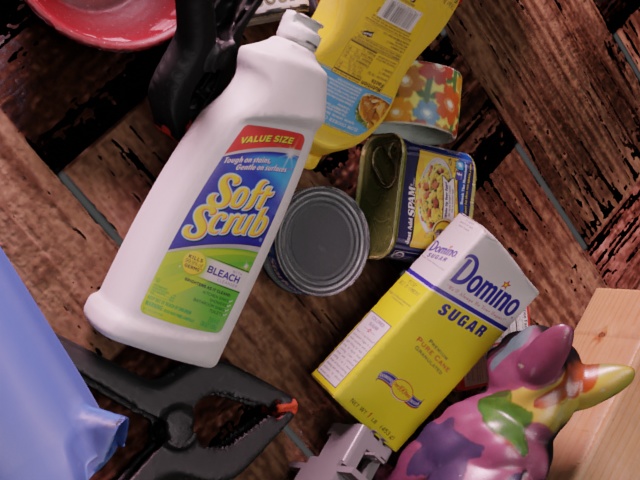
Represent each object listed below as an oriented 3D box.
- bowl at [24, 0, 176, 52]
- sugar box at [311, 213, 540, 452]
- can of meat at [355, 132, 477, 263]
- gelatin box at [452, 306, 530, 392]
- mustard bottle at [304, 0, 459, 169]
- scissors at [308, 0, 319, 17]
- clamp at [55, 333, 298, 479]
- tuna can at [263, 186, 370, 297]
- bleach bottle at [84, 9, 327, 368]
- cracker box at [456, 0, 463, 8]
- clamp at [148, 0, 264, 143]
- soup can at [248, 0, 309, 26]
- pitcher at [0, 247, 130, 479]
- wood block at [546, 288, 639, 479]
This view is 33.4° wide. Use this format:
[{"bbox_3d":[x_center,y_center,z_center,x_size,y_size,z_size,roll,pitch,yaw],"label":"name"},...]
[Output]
[{"bbox_3d":[-0.151,-0.206,0.734,0.161,0.055,0.162,0,90,-31],"label":"bowl"},{"bbox_3d":[0.086,0.074,0.848,0.176,0.048,0.093,-46,126,-1],"label":"sugar box"},{"bbox_3d":[0.078,-0.030,0.871,0.083,0.058,0.102,9,86,-33],"label":"can of meat"},{"bbox_3d":[0.142,0.088,0.925,0.089,0.030,0.073,-7,92,-30],"label":"gelatin box"},{"bbox_3d":[0.017,-0.126,0.800,0.096,0.058,0.192,20,111,-35],"label":"mustard bottle"},{"bbox_3d":[-0.020,-0.238,0.834,0.201,0.016,0.096,35,67,-26],"label":"scissors"},{"bbox_3d":[-0.111,0.146,0.765,0.209,0.036,0.164,3,81,-32],"label":"clamp"},{"bbox_3d":[-0.005,0.001,0.833,0.086,0.034,0.086,0,90,-31],"label":"tuna can"},{"bbox_3d":[-0.068,-0.042,0.740,0.102,0.068,0.251,22,95,-32],"label":"bleach bottle"},{"bbox_3d":[0.065,-0.299,0.846,0.213,0.072,0.164,50,60,-20],"label":"cracker box"},{"bbox_3d":[-0.071,-0.143,0.735,0.039,0.172,0.120,44,49,14],"label":"clamp"},{"bbox_3d":[-0.050,-0.213,0.788,0.068,0.069,0.102,-16,99,-30],"label":"soup can"},{"bbox_3d":[-0.238,0.062,0.635,0.149,0.145,0.243,-30,93,-27],"label":"pitcher"},{"bbox_3d":[0.261,0.153,0.961,0.090,0.091,0.206,40,71,-24],"label":"wood block"}]
